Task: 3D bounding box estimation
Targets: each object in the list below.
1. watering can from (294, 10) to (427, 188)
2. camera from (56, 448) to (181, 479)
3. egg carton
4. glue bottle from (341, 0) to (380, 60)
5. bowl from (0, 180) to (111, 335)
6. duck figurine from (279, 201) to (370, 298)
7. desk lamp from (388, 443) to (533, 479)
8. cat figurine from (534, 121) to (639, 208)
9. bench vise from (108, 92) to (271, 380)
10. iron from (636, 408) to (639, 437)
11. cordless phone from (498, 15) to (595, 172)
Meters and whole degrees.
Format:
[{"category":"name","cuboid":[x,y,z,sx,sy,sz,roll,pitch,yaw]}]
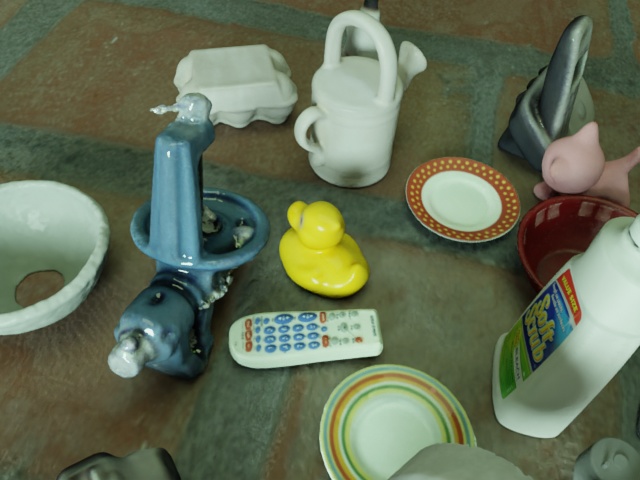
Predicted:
[{"category":"watering can","cuboid":[0.044,-0.164,0.633,0.100,0.194,0.173,24,54,15]},{"category":"camera","cuboid":[-0.145,0.225,0.375,0.143,0.101,0.136,-24,57,-21]},{"category":"egg carton","cuboid":[-0.107,-0.193,0.725,0.150,0.069,0.107,-9,53,-11]},{"category":"glue bottle","cuboid":[0.055,-0.230,0.699,0.037,0.173,0.078,-23,56,-19]},{"category":"bowl","cuboid":[-0.277,0.026,0.540,0.167,0.075,0.167,2,52,-2]},{"category":"duck figurine","cuboid":[0.005,0.002,0.569,0.104,0.086,0.078,37,59,23]},{"category":"desk lamp","cuboid":[0.031,0.230,0.311,0.204,0.213,0.117,-34,61,-26]},{"category":"cat figurine","cuboid":[0.293,-0.077,0.629,0.128,0.118,0.067,-6,52,-8]},{"category":"bench vise","cuboid":[-0.104,0.005,0.474,0.121,0.220,0.207,1,52,-2]},{"category":"iron","cuboid":[0.398,0.089,0.491,0.259,0.141,0.118,-22,56,-19]},{"category":"cordless phone","cuboid":[0.293,-0.185,0.671,0.094,0.185,0.148,28,55,18]}]
